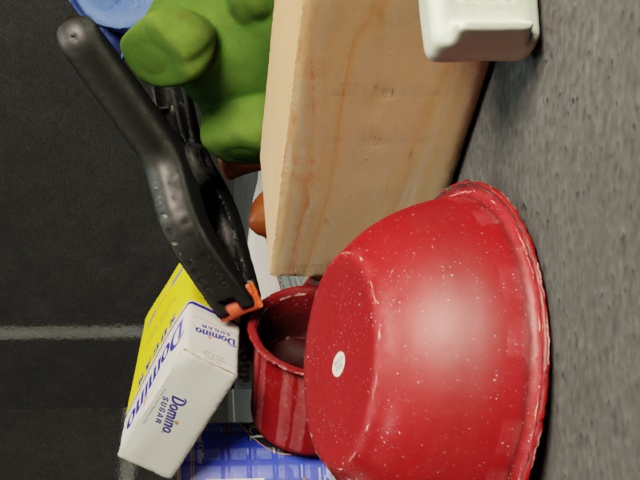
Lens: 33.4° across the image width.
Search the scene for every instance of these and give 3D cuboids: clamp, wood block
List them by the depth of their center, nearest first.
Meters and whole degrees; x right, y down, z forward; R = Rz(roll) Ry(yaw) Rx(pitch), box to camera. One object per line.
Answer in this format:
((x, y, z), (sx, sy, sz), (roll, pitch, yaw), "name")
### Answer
((0.023, -0.077, 0.530), (0.206, 0.090, 0.091), (100, 168, -52), "wood block")
((-0.089, -0.051, 0.689), (0.210, 0.036, 0.164), (65, -165, -11), "clamp")

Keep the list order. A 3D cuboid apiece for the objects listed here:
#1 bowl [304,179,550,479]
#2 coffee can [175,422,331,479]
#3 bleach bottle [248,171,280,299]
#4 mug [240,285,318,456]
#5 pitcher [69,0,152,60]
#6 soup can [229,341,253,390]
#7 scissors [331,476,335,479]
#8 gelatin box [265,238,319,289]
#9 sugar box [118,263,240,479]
((0.033, 0.052, 0.453), (0.162, 0.055, 0.162), (-174, 90, -72), "bowl")
((-0.032, 0.179, 0.756), (0.103, 0.140, 0.103), (180, 90, -83), "coffee can")
((-0.038, 0.003, 1.053), (0.102, 0.068, 0.251), (31, -123, -68), "bleach bottle")
((-0.013, 0.085, 0.725), (0.117, 0.093, 0.081), (30, 131, 30), "mug")
((-0.077, -0.192, 0.864), (0.242, 0.149, 0.145), (31, -150, -59), "pitcher")
((-0.019, 0.079, 0.806), (0.068, 0.102, 0.068), (180, 90, -83), "soup can")
((0.040, 0.089, 0.656), (0.096, 0.016, 0.202), (30, -104, -70), "scissors")
((-0.006, 0.001, 0.833), (0.089, 0.030, 0.073), (-55, 43, 41), "gelatin box")
((-0.093, 0.073, 0.738), (0.093, 0.048, 0.176), (-58, 13, 19), "sugar box")
